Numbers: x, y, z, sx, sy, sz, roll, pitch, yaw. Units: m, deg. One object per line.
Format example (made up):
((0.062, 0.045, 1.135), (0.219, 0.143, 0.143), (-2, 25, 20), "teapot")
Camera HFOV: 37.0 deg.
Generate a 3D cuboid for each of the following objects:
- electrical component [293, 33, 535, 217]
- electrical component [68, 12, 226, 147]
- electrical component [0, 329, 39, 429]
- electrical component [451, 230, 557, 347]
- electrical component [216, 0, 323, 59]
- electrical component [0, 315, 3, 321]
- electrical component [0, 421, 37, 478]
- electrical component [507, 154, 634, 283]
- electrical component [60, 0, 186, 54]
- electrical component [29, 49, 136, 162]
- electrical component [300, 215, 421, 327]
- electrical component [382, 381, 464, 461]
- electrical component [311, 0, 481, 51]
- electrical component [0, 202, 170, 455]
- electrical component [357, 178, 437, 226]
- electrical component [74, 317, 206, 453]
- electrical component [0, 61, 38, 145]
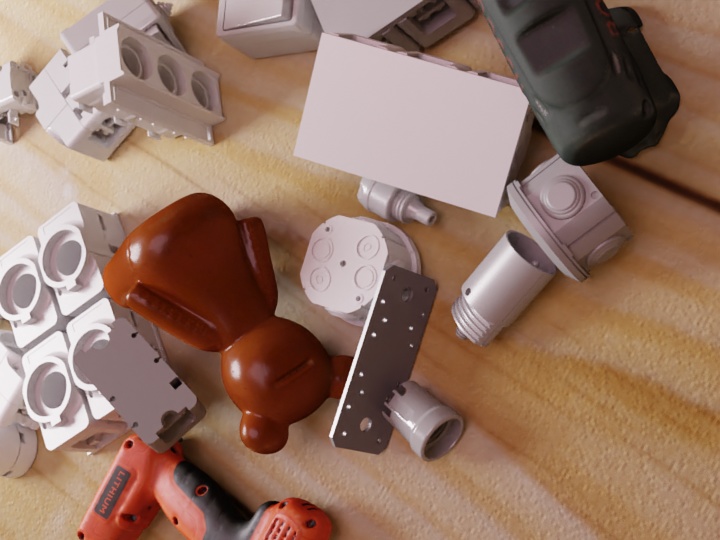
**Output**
((0.041, -0.104, 0.755), (0.150, 0.062, 0.089), (18, 106, 13), "electrical component")
((-0.176, -0.150, 0.886), (0.063, 0.121, 0.078), (-19, 71, 28), "electrical component")
((-0.312, 0.091, 0.953), (0.089, 0.050, 0.055), (37, 99, 31), "electrical component")
((0.093, 0.017, 0.737), (0.081, 0.043, 0.043), (-53, 59, 26), "electrical component")
((-0.076, -0.214, 0.876), (0.096, 0.061, 0.061), (-1, 79, 30), "electrical component")
((-0.367, 0.032, 0.996), (0.047, 0.055, 0.055), (-9, 75, 32), "electrical component")
((-0.322, 0.155, 0.947), (0.055, 0.047, 0.055), (-7, 76, 29), "electrical component")
((0.137, -0.036, 0.705), (0.051, 0.080, 0.080), (-38, 63, 12), "electrical component")
((-0.197, -0.197, 0.934), (0.096, 0.061, 0.061), (-37, 62, -2), "electrical component")
((-0.253, -0.145, 0.971), (0.055, 0.050, 0.089), (-46, 61, 14), "electrical component")
((0.000, 0.000, 0.792), (0.080, 0.051, 0.080), (-7, 76, 29), "electrical component")
((0.043, 0.104, 0.752), (0.046, 0.040, 0.040), (40, 100, 37), "electrical component")
((0.042, -0.222, 0.810), (0.150, 0.062, 0.089), (-30, 66, 21), "electrical component")
((-0.238, 0.048, 0.914), (0.105, 0.060, 0.186), (-33, 65, 20), "electrical component")
((0.030, -0.051, 0.796), (0.061, 0.035, 0.035), (32, 96, 29), "electrical component")
((-0.164, 0.088, 0.811), (0.050, 0.055, 0.089), (-42, 76, -12), "electrical component")
((-0.343, -0.167, 1.033), (0.064, 0.042, 0.081), (-17, 72, 22), "electrical component")
